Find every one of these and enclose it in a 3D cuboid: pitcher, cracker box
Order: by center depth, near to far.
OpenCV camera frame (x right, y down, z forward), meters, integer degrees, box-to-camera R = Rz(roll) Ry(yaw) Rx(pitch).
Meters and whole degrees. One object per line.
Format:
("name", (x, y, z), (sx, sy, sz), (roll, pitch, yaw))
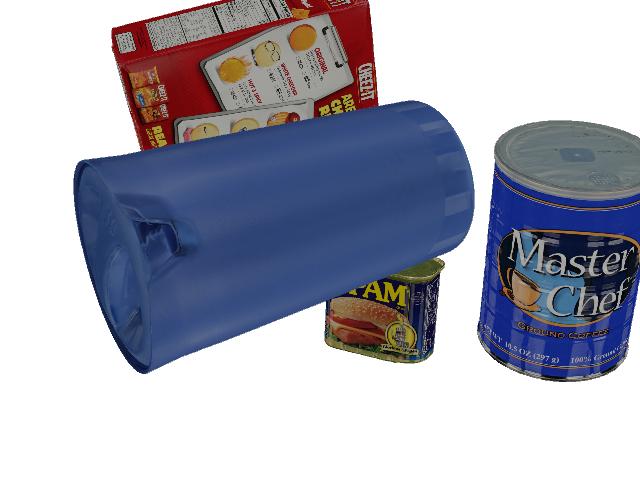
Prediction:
("pitcher", (-0.031, -0.012, 0.695), (0.242, 0.145, 0.149), (-17, 40, -24))
("cracker box", (-0.061, -0.131, 0.940), (0.213, 0.164, 0.072), (-16, 45, -7))

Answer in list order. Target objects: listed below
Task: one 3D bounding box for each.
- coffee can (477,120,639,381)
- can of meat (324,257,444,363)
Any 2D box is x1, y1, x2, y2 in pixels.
("coffee can", (0.159, 0.006, 0.697), (0.103, 0.140, 0.103), (0, 30, 0))
("can of meat", (0.053, 0.054, 0.929), (0.102, 0.084, 0.057), (12, 22, 25))
